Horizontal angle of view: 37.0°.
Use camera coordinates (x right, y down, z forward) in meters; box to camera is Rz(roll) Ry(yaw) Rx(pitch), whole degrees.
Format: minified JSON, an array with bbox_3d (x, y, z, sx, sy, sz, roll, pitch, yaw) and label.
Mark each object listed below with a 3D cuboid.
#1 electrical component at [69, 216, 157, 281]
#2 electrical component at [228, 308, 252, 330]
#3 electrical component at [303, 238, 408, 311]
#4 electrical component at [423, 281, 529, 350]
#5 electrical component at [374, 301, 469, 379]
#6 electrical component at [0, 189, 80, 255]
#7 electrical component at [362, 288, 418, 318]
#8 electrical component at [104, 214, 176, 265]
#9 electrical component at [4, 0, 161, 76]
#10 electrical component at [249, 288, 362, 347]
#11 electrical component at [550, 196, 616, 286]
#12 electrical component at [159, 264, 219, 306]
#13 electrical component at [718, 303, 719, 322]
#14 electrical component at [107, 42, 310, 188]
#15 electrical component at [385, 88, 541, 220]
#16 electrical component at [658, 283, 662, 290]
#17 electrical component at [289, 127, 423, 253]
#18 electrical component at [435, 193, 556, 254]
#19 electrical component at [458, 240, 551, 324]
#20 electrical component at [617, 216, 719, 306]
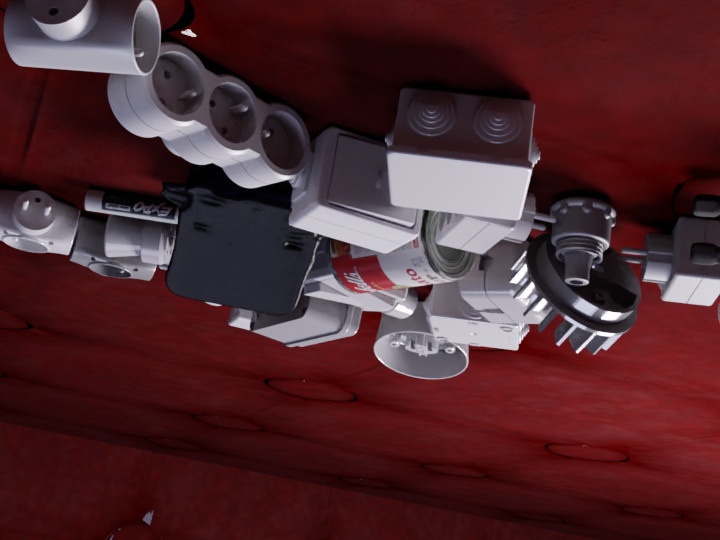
[{"bbox_3d":[-0.238,-0.016,1.033,0.077,0.044,0.079,16,161,-20],"label":"electrical component"},{"bbox_3d":[-0.092,0.035,1.114,0.066,0.047,0.077,15,162,-18],"label":"electrical component"},{"bbox_3d":[0.000,0.000,0.934,0.096,0.061,0.062,21,159,-34],"label":"electrical component"},{"bbox_3d":[0.112,0.039,1.022,0.100,0.048,0.099,7,162,10],"label":"electrical component"},{"bbox_3d":[0.066,0.071,1.118,0.099,0.064,0.099,8,163,3],"label":"electrical component"},{"bbox_3d":[-0.292,-0.047,0.959,0.077,0.044,0.079,15,162,-18],"label":"electrical component"},{"bbox_3d":[0.024,0.024,1.033,0.044,0.044,0.065,-7,161,42],"label":"electrical component"},{"bbox_3d":[-0.198,-0.030,0.968,0.055,0.045,0.045,9,163,0],"label":"electrical component"},{"bbox_3d":[-0.161,-0.142,0.599,0.077,0.043,0.079,6,162,10],"label":"electrical component"},{"bbox_3d":[-0.047,0.026,1.012,0.057,0.078,0.113,22,158,-29],"label":"electrical component"},{"bbox_3d":[0.161,-0.020,0.788,0.048,0.062,0.048,8,163,3],"label":"electrical component"},{"bbox_3d":[-0.157,0.001,1.046,0.079,0.043,0.077,11,163,-3],"label":"electrical component"},{"bbox_3d":[0.354,0.034,0.894,0.079,0.043,0.077,13,162,-14],"label":"electrical component"},{"bbox_3d":[-0.106,-0.095,0.704,0.074,0.052,0.138,-8,155,44],"label":"electrical component"},{"bbox_3d":[0.065,-0.074,0.689,0.100,0.048,0.099,7,163,6],"label":"electrical component"},{"bbox_3d":[0.266,0.011,0.879,0.035,0.035,0.061,-2,162,32],"label":"electrical component"},{"bbox_3d":[-0.005,-0.058,0.754,0.096,0.061,0.061,16,161,-21],"label":"electrical component"},{"bbox_3d":[0.102,-0.041,0.776,0.077,0.047,0.065,12,162,-11],"label":"electrical component"},{"bbox_3d":[0.129,0.010,0.912,0.059,0.053,0.095,-1,160,28],"label":"electrical component"},{"bbox_3d":[0.235,-0.008,0.814,0.077,0.047,0.065,6,162,8],"label":"electrical component"}]
